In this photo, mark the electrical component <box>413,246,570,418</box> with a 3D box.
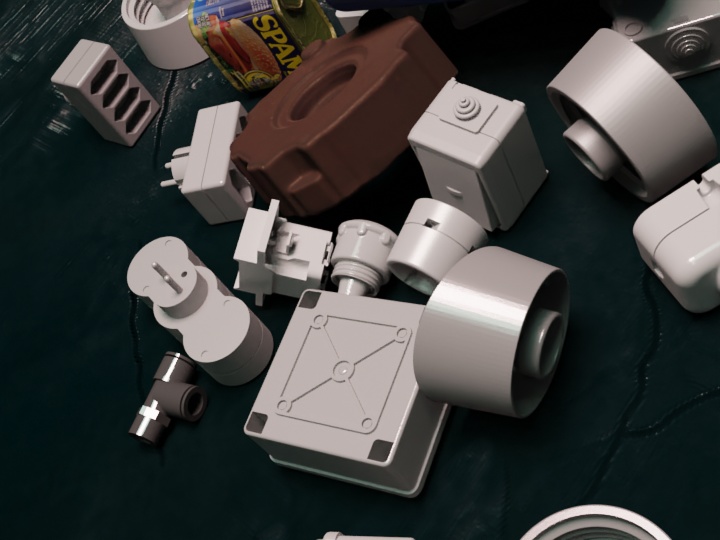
[{"bbox_3d":[0.082,0.037,0.633,0.064,0.099,0.099,15,66,27],"label":"electrical component"}]

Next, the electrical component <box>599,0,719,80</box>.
[{"bbox_3d":[0.220,-0.182,0.745,0.100,0.048,0.099,-14,53,18],"label":"electrical component"}]

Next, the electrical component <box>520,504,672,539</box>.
[{"bbox_3d":[0.121,0.171,0.543,0.108,0.060,0.108,-13,54,19],"label":"electrical component"}]

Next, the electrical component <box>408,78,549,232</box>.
[{"bbox_3d":[0.076,-0.077,0.713,0.062,0.096,0.061,27,74,34],"label":"electrical component"}]

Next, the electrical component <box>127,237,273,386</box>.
[{"bbox_3d":[-0.124,0.019,0.765,0.052,0.073,0.138,-44,50,-7],"label":"electrical component"}]

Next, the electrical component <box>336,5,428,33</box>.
[{"bbox_3d":[0.021,-0.226,0.872,0.050,0.055,0.089,3,60,29],"label":"electrical component"}]

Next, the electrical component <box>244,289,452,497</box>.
[{"bbox_3d":[0.000,0.075,0.675,0.109,0.056,0.108,7,62,31],"label":"electrical component"}]

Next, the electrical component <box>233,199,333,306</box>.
[{"bbox_3d":[-0.052,-0.008,0.749,0.064,0.081,0.042,12,62,0],"label":"electrical component"}]

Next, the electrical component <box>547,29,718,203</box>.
[{"bbox_3d":[0.163,-0.090,0.676,0.060,0.108,0.108,-42,49,4],"label":"electrical component"}]

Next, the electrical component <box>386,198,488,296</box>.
[{"bbox_3d":[0.050,-0.013,0.712,0.055,0.055,0.047,20,72,35],"label":"electrical component"}]

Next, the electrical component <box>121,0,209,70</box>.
[{"bbox_3d":[-0.164,-0.242,0.974,0.108,0.060,0.108,-14,53,19],"label":"electrical component"}]

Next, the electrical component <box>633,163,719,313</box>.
[{"bbox_3d":[0.219,-0.022,0.631,0.095,0.053,0.059,-33,50,3],"label":"electrical component"}]

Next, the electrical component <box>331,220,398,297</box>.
[{"bbox_3d":[0.000,0.000,0.734,0.048,0.048,0.062,7,65,31],"label":"electrical component"}]

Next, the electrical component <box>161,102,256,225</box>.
[{"bbox_3d":[-0.124,-0.081,0.851,0.076,0.047,0.083,-9,55,22],"label":"electrical component"}]

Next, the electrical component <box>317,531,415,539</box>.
[{"bbox_3d":[0.012,0.203,0.547,0.056,0.108,0.108,-4,57,22],"label":"electrical component"}]

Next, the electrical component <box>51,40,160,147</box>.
[{"bbox_3d":[-0.232,-0.156,0.934,0.076,0.083,0.047,18,68,35],"label":"electrical component"}]

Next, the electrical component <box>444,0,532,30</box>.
[{"bbox_3d":[0.102,-0.257,0.822,0.109,0.056,0.108,-21,83,13],"label":"electrical component"}]
